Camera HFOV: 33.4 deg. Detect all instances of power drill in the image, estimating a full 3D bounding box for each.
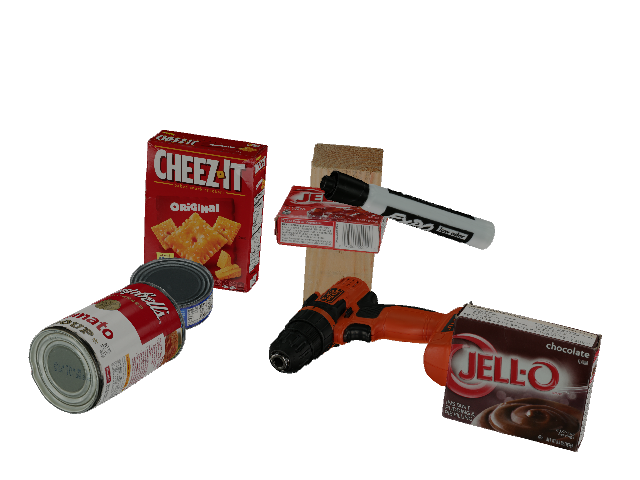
[{"bbox_3d":[0.059,0.099,1.110,0.188,0.057,0.184,11,28,25],"label":"power drill"}]

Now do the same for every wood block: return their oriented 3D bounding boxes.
[{"bbox_3d":[0.028,-0.012,1.384,0.090,0.206,0.090,5,25,2],"label":"wood block"}]

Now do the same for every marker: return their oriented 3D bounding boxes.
[{"bbox_3d":[0.055,-0.019,0.666,0.121,0.020,0.020,17,-7,-23],"label":"marker"}]

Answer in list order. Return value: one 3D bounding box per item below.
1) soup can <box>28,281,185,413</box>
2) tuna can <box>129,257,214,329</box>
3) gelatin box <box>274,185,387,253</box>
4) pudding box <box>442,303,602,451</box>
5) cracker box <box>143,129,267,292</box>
[{"bbox_3d":[-0.157,0.078,0.791,0.069,0.068,0.102,0,16,30],"label":"soup can"},{"bbox_3d":[-0.153,0.055,1.102,0.086,0.034,0.086,4,34,-3],"label":"tuna can"},{"bbox_3d":[0.011,-0.020,0.909,0.089,0.030,0.073,5,24,8],"label":"gelatin box"},{"bbox_3d":[0.157,0.106,0.842,0.114,0.090,0.039,11,21,18],"label":"pudding box"},{"bbox_3d":[-0.170,-0.040,1.553,0.164,0.214,0.072,9,22,10],"label":"cracker box"}]
